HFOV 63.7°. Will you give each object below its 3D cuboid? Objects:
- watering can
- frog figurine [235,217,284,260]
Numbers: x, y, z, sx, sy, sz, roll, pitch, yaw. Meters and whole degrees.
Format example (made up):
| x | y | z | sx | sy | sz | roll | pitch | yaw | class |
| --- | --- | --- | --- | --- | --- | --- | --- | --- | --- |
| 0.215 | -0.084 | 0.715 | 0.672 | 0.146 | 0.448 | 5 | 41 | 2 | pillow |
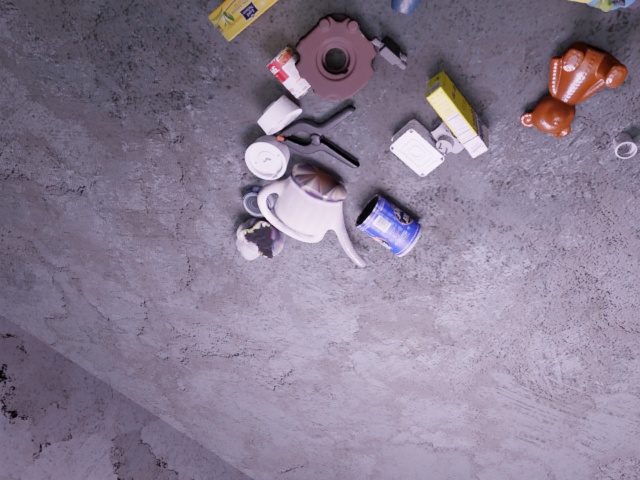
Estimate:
| x | y | z | sx | sy | sz | roll | pitch | yaw | class |
| --- | --- | --- | --- | --- | --- | --- | --- | --- | --- |
| 0.004 | -0.068 | 1.354 | 0.347 | 0.106 | 0.219 | 27 | 131 | -3 | watering can |
| -0.178 | 0.000 | 1.494 | 0.137 | 0.124 | 0.158 | 20 | 168 | -9 | frog figurine |
